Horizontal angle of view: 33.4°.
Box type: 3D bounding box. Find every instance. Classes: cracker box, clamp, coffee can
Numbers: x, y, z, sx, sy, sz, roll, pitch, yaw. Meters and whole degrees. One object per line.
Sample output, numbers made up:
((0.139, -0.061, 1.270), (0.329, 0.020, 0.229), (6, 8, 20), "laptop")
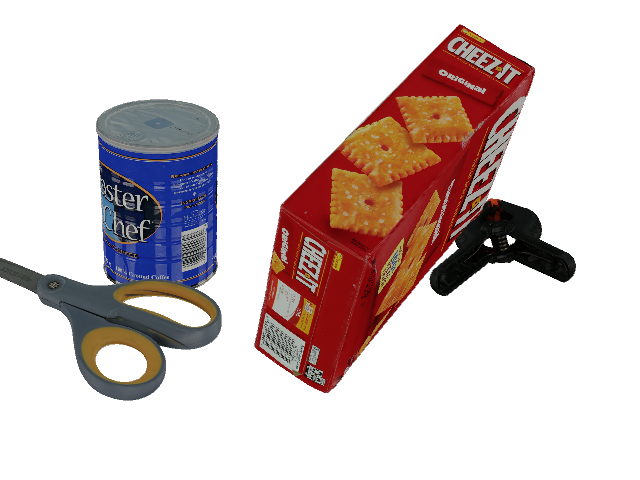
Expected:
((0.051, -0.019, 0.723), (0.072, 0.213, 0.164), (34, -35, 15), "cracker box")
((0.169, 0.003, 0.953), (0.120, 0.039, 0.171), (2, 26, 16), "clamp")
((-0.140, -0.039, 0.927), (0.103, 0.140, 0.103), (3, 29, -2), "coffee can")

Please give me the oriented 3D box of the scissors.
((-0.160, 0.045, 0.639), (0.202, 0.016, 0.096), (8, 43, 11), "scissors")
